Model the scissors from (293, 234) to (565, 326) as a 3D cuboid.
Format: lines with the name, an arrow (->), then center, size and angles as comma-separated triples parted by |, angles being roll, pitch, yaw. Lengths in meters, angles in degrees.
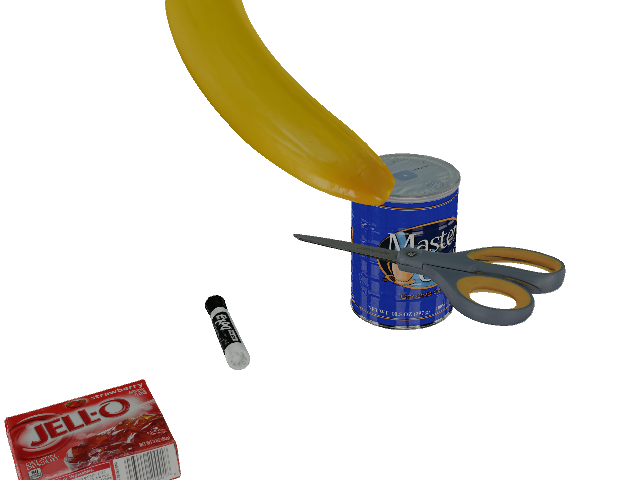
scissors -> 0.069, 0.024, 0.752 | 0.202, 0.016, 0.096 | 3, 29, 12

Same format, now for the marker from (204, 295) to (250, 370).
marker -> -0.081, 0.076, 0.914 | 0.020, 0.020, 0.121 | 0, 19, -16

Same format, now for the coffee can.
coffee can -> 0.080, 0.000, 1.026 | 0.103, 0.140, 0.103 | -1, 27, 0

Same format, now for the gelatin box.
gelatin box -> -0.135, 0.121, 0.629 | 0.089, 0.030, 0.073 | -13, 27, -19

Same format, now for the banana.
banana -> -0.031, -0.091, 0.511 | 0.069, 0.198, 0.037 | -18, -30, -11
